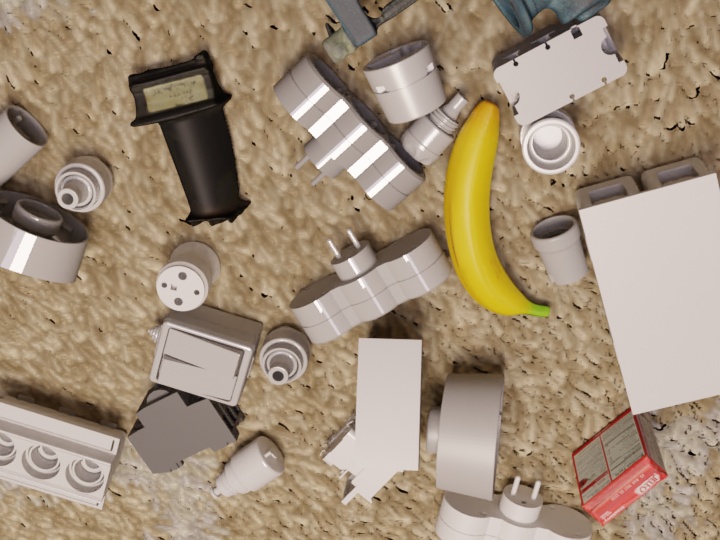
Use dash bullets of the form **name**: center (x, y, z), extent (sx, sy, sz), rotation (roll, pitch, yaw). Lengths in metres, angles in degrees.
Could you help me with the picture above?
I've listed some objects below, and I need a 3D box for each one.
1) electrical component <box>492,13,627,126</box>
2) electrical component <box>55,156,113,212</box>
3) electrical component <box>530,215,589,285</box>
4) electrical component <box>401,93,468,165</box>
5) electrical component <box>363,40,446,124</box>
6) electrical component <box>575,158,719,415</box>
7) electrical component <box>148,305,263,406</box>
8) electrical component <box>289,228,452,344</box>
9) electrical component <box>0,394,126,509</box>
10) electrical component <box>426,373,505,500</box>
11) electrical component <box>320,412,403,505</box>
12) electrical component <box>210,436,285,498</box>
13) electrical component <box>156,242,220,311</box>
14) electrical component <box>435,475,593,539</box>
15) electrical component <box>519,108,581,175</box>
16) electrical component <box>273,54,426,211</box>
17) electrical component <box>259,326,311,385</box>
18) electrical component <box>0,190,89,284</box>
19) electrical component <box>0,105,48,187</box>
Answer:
- **electrical component**: center (0.151, -0.157, 0.825), extent (0.089, 0.055, 0.050), rotation (-26, 107, 14)
- **electrical component**: center (-0.232, -0.068, 0.890), extent (0.043, 0.062, 0.043), rotation (2, 111, 4)
- **electrical component**: center (0.166, -0.016, 0.888), extent (0.040, 0.040, 0.046), rotation (-19, 116, 12)
- **electrical component**: center (0.063, -0.115, 0.861), extent (0.035, 0.035, 0.061), rotation (39, 108, -10)
- **electrical component**: center (0.037, -0.146, 0.841), extent (0.055, 0.055, 0.047), rotation (-20, 112, 12)
- **electrical component**: center (0.250, 0.013, 0.880), extent (0.105, 0.060, 0.186), rotation (-15, 109, 11)
- **electrical component**: center (-0.141, 0.071, 0.937), extent (0.096, 0.061, 0.061), rotation (17, 112, -2)
- **electrical component**: center (0.000, 0.000, 0.902), extent (0.138, 0.052, 0.073), rotation (-27, 107, 14)
- **electrical component**: center (-0.282, 0.161, 0.983), extent (0.121, 0.063, 0.078), rotation (18, 112, -2)
- **electrical component**: center (0.089, 0.139, 0.922), extent (0.060, 0.108, 0.108), rotation (5, 112, 9)
- **electrical component**: center (0.003, 0.167, 0.973), extent (0.064, 0.042, 0.081), rotation (39, 109, -6)
- **electrical component**: center (-0.105, 0.186, 0.990), extent (0.078, 0.040, 0.040), rotation (-36, 104, 17)
- **electrical component**: center (-0.146, 0.006, 0.915), extent (0.045, 0.055, 0.045), rotation (2, 112, 4)
- **electrical component**: center (0.143, 0.219, 0.975), extent (0.138, 0.052, 0.073), rotation (13, 112, -1)
- **electrical component**: center (0.148, -0.104, 0.846), extent (0.045, 0.055, 0.045), rotation (2, 111, 5)
- **electrical component**: center (-0.020, -0.099, 0.865), extent (0.074, 0.052, 0.138), rotation (-41, 103, 18)
- **electrical component**: center (-0.066, 0.078, 0.933), extent (0.043, 0.062, 0.043), rotation (2, 111, 4)
- **electrical component**: center (-0.278, -0.023, 0.896), extent (0.099, 0.099, 0.064), rotation (26, 105, -5)
- **electrical component**: center (-0.304, -0.095, 0.896), extent (0.081, 0.043, 0.043), rotation (-38, 104, 17)
